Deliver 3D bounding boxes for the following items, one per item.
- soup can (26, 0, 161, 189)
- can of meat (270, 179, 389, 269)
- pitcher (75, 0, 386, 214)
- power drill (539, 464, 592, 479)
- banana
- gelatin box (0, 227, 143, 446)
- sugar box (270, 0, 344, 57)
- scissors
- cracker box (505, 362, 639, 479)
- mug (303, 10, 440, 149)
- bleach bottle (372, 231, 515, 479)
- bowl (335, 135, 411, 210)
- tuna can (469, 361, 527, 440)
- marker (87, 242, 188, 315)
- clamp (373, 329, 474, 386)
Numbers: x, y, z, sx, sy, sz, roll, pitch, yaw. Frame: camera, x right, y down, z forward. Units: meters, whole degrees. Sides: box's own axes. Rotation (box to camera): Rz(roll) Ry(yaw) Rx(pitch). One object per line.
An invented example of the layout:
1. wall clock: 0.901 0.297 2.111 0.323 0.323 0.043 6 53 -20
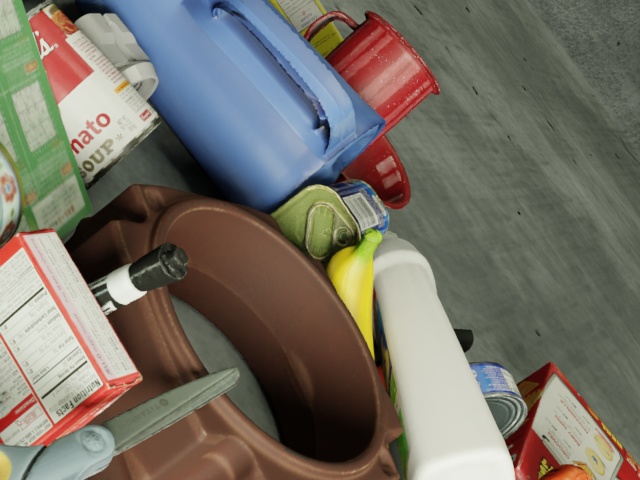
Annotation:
1. soup can: -0.159 -0.091 0.675 0.102 0.069 0.068 47 25 -11
2. can of meat: -0.005 0.001 0.777 0.057 0.102 0.083 56 22 6
3. pitcher: -0.070 -0.135 0.805 0.243 0.149 0.144 49 24 3
4. power drill: 0.167 0.262 0.694 0.187 0.057 0.184 -26 78 -44
5. banana: 0.024 0.090 0.713 0.070 0.037 0.198 -165 -110 -78
6. gelatin box: -0.136 0.051 0.510 0.089 0.073 0.030 56 24 11
7. sugar box: -0.008 -0.210 1.073 0.176 0.048 0.093 56 5 -24
8. scissors: -0.093 0.103 0.437 0.201 0.016 0.096 -5 48 -40
9. cracker box: 0.204 0.216 0.880 0.164 0.072 0.213 50 25 0
10. mug: 0.032 -0.139 0.896 0.117 0.081 0.093 48 0 3
11. bleach bottle: 0.071 0.088 0.763 0.251 0.068 0.102 -105 -175 -50
12. bowl: 0.009 -0.079 0.966 0.162 0.055 0.162 39 27 -25
13. tuna can: 0.113 0.131 0.820 0.086 0.086 0.034 27 32 -42
14. marker: -0.111 0.030 0.525 0.020 0.121 0.020 36 41 -39
15. clamp: 0.069 0.068 0.889 0.120 0.039 0.171 49 25 4
